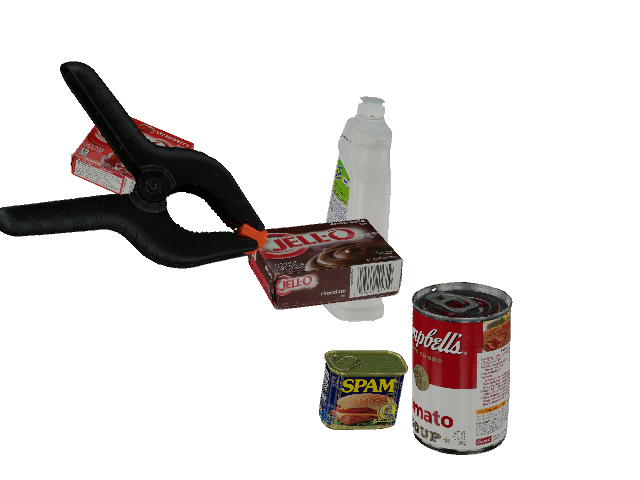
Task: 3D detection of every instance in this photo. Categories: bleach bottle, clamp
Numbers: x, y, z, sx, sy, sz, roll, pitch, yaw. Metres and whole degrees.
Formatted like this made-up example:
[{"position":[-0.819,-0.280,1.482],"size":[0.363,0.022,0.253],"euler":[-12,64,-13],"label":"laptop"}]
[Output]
[{"position":[0.047,-0.039,1.241],"size":[0.068,0.251,0.103],"euler":[-1,22,-22],"label":"bleach bottle"},{"position":[-0.113,-0.042,0.688],"size":[0.171,0.120,0.039],"euler":[16,-9,-17],"label":"clamp"}]

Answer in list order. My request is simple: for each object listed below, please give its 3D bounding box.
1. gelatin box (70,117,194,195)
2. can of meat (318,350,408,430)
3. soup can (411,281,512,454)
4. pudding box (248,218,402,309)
[{"position":[-0.170,-0.075,0.965],"size":[0.089,0.073,0.030],"euler":[24,-44,1],"label":"gelatin box"},{"position":[0.051,0.187,1.329],"size":[0.102,0.084,0.057],"euler":[2,23,-15],"label":"can of meat"},{"position":[0.097,0.088,0.740],"size":[0.068,0.102,0.068],"euler":[-1,18,0],"label":"soup can"},{"position":[0.002,0.018,0.908],"size":[0.113,0.039,0.090],"euler":[-5,26,-17],"label":"pudding box"}]
